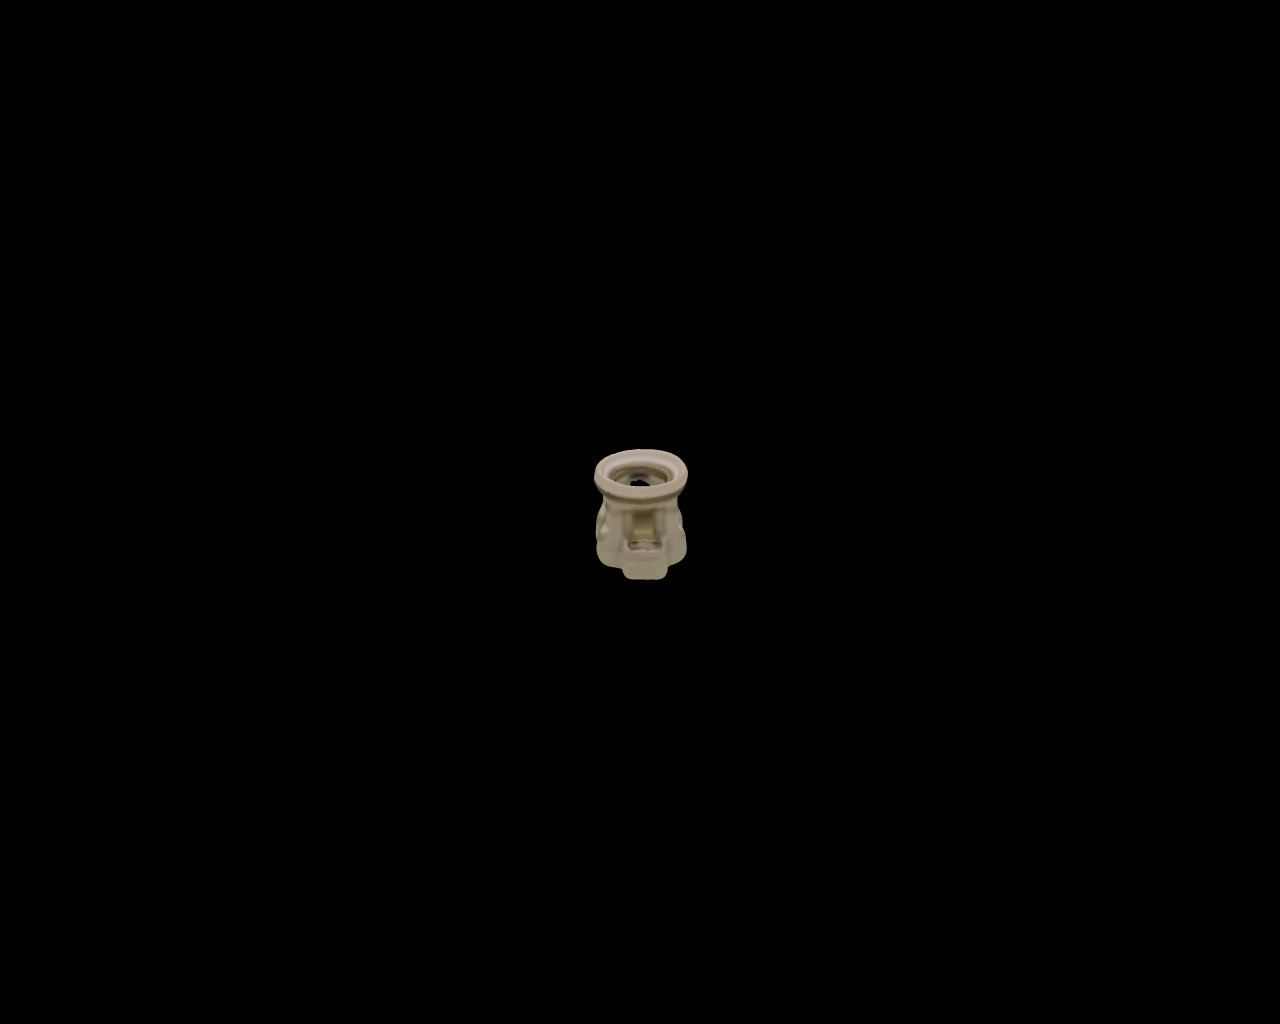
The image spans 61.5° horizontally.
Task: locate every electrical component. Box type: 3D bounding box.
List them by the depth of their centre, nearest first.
[{"bbox_3d":[0.001,-0.003,0.650,0.058,0.056,0.078,-2,27,-3],"label":"electrical component"}]
